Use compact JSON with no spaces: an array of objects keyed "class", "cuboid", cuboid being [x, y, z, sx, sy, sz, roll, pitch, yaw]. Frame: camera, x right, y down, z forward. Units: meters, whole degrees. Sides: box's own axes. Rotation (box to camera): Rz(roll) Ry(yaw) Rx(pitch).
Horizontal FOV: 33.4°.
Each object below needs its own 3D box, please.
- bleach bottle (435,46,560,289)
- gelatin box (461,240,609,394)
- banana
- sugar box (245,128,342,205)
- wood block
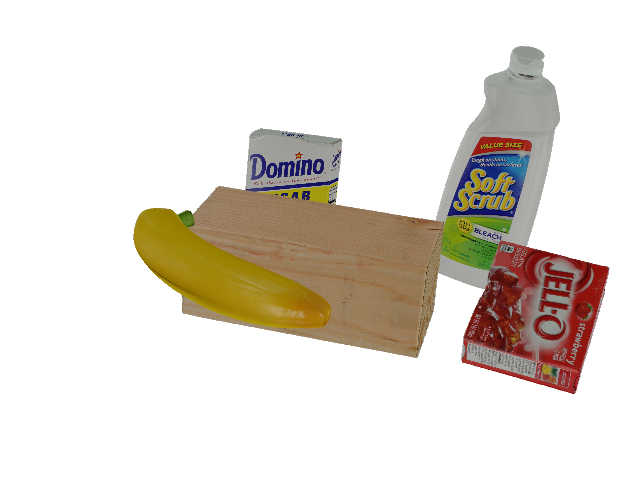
[{"class":"bleach bottle","cuboid":[0.170,-0.072,1.044,0.103,0.251,0.068,21,38,19]},{"class":"gelatin box","cuboid":[0.137,0.046,0.676,0.073,0.089,0.030,15,-39,17]},{"class":"banana","cuboid":[-0.072,0.012,0.686,0.069,0.037,0.198,-15,28,-29]},{"class":"sugar box","cuboid":[-0.033,-0.024,1.120,0.093,0.176,0.048,8,15,14]},{"class":"wood block","cuboid":[-0.006,0.024,0.915,0.206,0.090,0.090,10,27,12]}]
